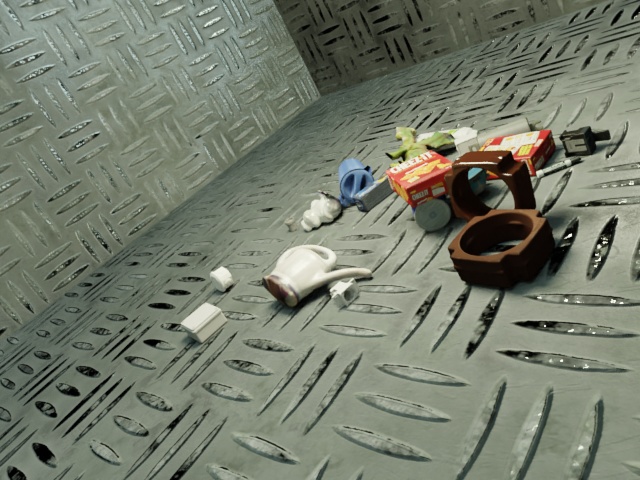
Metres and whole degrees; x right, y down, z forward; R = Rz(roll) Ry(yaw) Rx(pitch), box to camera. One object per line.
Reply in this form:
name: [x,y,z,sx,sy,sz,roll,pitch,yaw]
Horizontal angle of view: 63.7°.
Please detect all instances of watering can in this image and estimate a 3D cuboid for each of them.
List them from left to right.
watering can: [-0.029,0.105,1.511,0.227,0.102,0.350,-41,35,-25]

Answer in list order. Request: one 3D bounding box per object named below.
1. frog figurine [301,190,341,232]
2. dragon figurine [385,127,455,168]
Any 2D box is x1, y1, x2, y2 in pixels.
frog figurine: [0.006,-0.097,1.920,0.139,0.122,0.159,28,96,55]
dragon figurine: [0.387,-0.324,1.883,0.244,0.120,0.417,-38,40,-8]
